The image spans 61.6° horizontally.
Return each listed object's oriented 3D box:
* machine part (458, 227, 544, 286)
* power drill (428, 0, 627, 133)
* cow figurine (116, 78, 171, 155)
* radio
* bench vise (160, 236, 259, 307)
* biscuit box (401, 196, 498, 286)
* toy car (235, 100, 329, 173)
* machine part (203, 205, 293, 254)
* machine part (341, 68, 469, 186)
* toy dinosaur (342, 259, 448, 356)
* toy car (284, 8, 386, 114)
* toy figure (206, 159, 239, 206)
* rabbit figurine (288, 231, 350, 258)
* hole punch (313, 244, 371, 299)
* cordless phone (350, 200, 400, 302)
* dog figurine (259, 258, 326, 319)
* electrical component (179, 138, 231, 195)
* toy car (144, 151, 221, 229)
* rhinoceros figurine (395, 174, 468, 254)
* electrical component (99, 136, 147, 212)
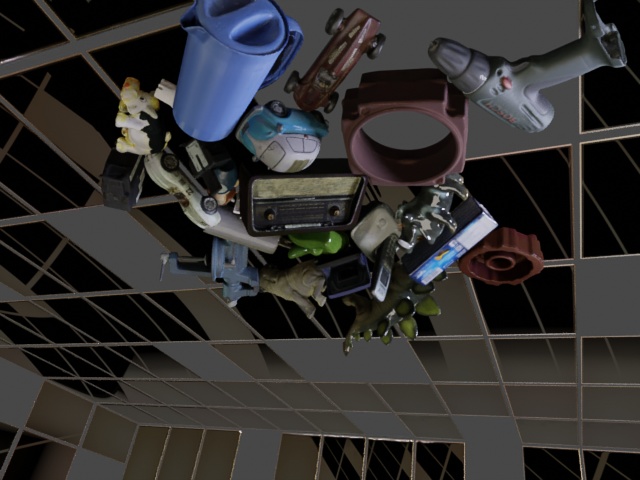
[{"bbox_3d":[0.398,0.038,1.190,0.179,0.056,0.179,8,148,5],"label":"machine part"},{"bbox_3d":[0.296,-0.249,0.752,0.232,0.086,0.207,31,138,-32],"label":"power drill"},{"bbox_3d":[-0.317,-0.218,0.973,0.098,0.068,0.167,12,151,-14],"label":"cow figurine"},{"bbox_3d":[-0.035,-0.080,1.001,0.230,0.073,0.131,-4,125,-20],"label":"radio"},{"bbox_3d":[-0.268,0.067,1.325,0.241,0.129,0.223,3,132,-8],"label":"bench vise"},{"bbox_3d":[0.259,0.005,1.096,0.059,0.063,0.202,33,115,-33],"label":"biscuit box"},{"bbox_3d":[-0.057,-0.165,0.920,0.161,0.103,0.109,1,156,-36],"label":"toy car"},{"bbox_3d":[-0.175,-0.028,1.222,0.243,0.079,0.079,18,146,-13],"label":"machine part"},{"bbox_3d":[0.142,-0.179,0.896,0.202,0.087,0.200,2,147,14],"label":"machine part"},{"bbox_3d":[0.193,0.111,1.228,0.105,0.199,0.471,20,115,-36],"label":"toy dinosaur"},{"bbox_3d":[0.019,-0.266,0.825,0.089,0.053,0.202,27,145,-19],"label":"toy car"},{"bbox_3d":[-0.205,-0.114,1.119,0.064,0.058,0.154,48,151,13],"label":"toy figure"},{"bbox_3d":[-0.002,-0.004,1.181,0.159,0.121,0.170,-14,156,22],"label":"rabbit figurine"},{"bbox_3d":[0.058,0.068,1.242,0.142,0.116,0.092,-21,102,11],"label":"hole punch"},{"bbox_3d":[0.112,0.025,1.128,0.089,0.184,0.146,-6,145,31],"label":"cordless phone"},{"bbox_3d":[-0.070,0.087,1.371,0.191,0.121,0.172,27,107,14],"label":"dog figurine"},{"bbox_3d":[-0.208,-0.148,1.013,0.075,0.048,0.119,-30,91,42],"label":"electrical component"},{"bbox_3d":[-0.284,-0.104,1.104,0.201,0.056,0.074,49,152,-21],"label":"toy car"},{"bbox_3d":[0.206,-0.054,1.029,0.112,0.073,0.190,15,123,-9],"label":"rhinoceros figurine"},{"bbox_3d":[-0.398,-0.126,1.093,0.058,0.115,0.134,15,145,-5],"label":"electrical component"}]
